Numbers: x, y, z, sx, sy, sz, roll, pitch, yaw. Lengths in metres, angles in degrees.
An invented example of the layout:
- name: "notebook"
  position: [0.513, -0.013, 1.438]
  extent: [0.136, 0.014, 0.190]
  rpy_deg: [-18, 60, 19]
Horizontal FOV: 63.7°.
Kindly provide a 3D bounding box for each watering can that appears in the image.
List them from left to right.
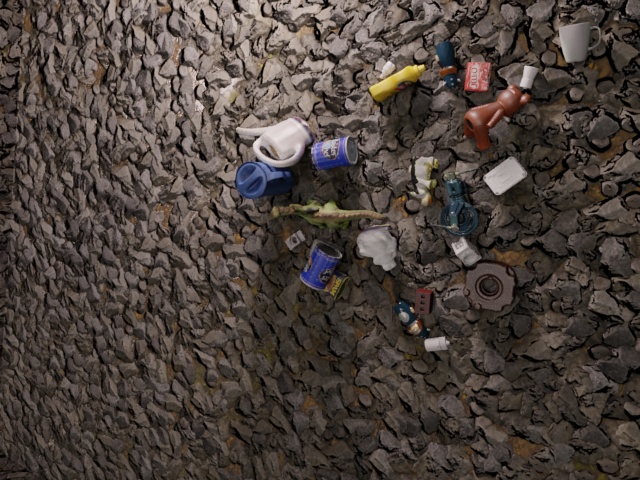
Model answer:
- name: "watering can"
  position: [-0.159, -0.386, 1.913]
  extent: [0.226, 0.101, 0.353]
  rpy_deg: [-34, 50, -15]

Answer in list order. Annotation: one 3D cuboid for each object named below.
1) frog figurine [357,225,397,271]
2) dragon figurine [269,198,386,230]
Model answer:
- name: "frog figurine"
  position: [0.205, 0.031, 1.811]
  extent: [0.137, 0.121, 0.161]
  rpy_deg: [-13, 78, 7]
- name: "dragon figurine"
  position: [0.006, -0.092, 1.830]
  extent: [0.410, 0.243, 0.122]
  rpy_deg: [1, 92, 28]
